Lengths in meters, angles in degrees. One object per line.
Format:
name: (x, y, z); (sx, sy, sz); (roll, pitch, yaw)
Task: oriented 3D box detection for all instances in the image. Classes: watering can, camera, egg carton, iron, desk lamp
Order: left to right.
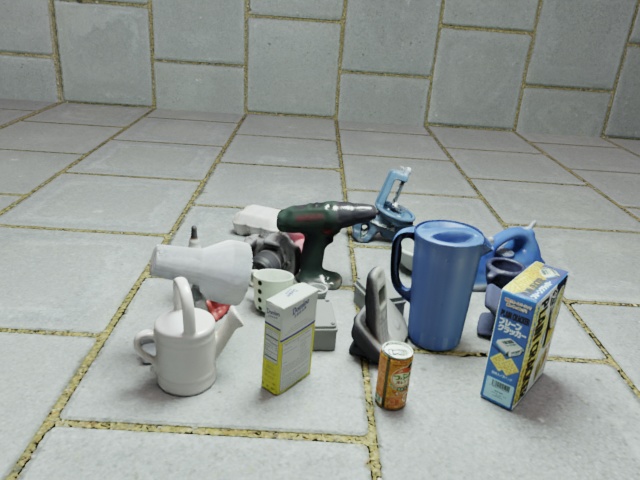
watering can: (-0.219, 0.151, 0.962); (0.173, 0.194, 0.100); (-17, 31, -40)
desk lamp: (-0.228, 0.103, 1.048); (0.204, 0.214, 0.117); (-5, 25, -20)
egg carton: (-0.162, -0.048, 1.596); (0.150, 0.069, 0.107); (11, 24, 16)
camera: (-0.131, 0.040, 1.356); (0.142, 0.101, 0.137); (12, 24, 19)
iron: (0.448, 0.035, 1.412); (0.259, 0.141, 0.118); (-13, 28, -34)

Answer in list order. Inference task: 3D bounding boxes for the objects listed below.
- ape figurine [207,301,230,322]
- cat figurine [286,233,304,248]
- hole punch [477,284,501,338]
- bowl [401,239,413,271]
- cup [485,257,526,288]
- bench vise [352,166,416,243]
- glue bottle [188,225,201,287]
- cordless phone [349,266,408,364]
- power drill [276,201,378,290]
ape figurine: (-0.214, 0.110, 1.189); (0.078, 0.092, 0.076); (-7, 25, -23)
cat figurine: (-0.050, -0.007, 1.457); (0.067, 0.118, 0.127); (-5, 25, -19)
hole punch: (0.386, 0.151, 1.195); (0.101, 0.091, 0.109); (11, 24, 16)
bowl: (0.266, 0.044, 1.447); (0.167, 0.075, 0.167); (4, 23, -1)
cup: (0.412, 0.102, 1.309); (0.118, 0.095, 0.091); (-18, 31, -41)
bench vise: (0.173, -0.095, 1.570); (0.208, 0.220, 0.121); (-2, 24, -14)
glue bottle: (-0.266, 0.051, 1.216); (0.037, 0.173, 0.078); (0, 23, -9)
cordless phone: (0.119, 0.126, 1.089); (0.094, 0.185, 0.148); (12, 24, 19)
power drill: (0.012, 0.005, 1.325); (0.229, 0.208, 0.075); (7, 23, 6)
